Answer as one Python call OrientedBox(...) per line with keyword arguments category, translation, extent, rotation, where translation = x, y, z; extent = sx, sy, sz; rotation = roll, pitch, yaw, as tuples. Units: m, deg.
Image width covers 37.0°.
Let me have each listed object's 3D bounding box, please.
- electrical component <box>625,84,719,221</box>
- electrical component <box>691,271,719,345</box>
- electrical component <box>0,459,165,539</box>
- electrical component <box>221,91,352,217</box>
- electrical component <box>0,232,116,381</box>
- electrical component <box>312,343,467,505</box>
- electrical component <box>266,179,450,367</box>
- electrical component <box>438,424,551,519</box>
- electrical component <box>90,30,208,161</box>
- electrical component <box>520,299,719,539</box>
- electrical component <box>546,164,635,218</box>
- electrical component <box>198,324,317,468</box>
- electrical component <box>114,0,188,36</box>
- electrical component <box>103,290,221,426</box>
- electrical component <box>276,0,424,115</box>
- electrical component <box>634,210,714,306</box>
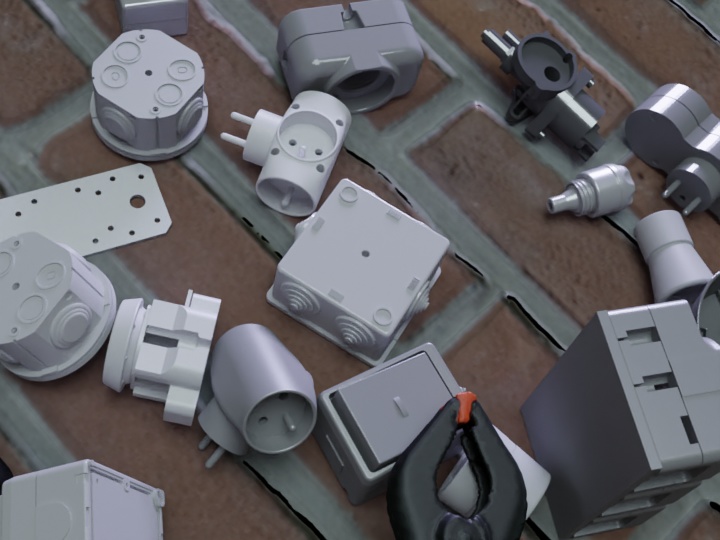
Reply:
OrientedBox(category="electrical component", translation=(0.247, -0.067, 0.775), extent=(0.138, 0.052, 0.074), rotation=(43, 64, 13))
OrientedBox(category="electrical component", translation=(0.257, 0.052, 0.708), extent=(0.099, 0.064, 0.099), rotation=(4, 62, -8))
OrientedBox(category="electrical component", translation=(-0.147, 0.147, 0.579), extent=(0.061, 0.096, 0.061), rotation=(-15, 63, 13))
OrientedBox(category="electrical component", translation=(-0.055, -0.086, 0.736), extent=(0.079, 0.044, 0.077), rotation=(20, 61, 1))
OrientedBox(category="electrical component", translation=(-0.191, 0.021, 0.640), extent=(0.080, 0.051, 0.080), rotation=(-9, 59, 15))
OrientedBox(category="electrical component", translation=(0.026, 0.089, 0.650), extent=(0.096, 0.061, 0.061), rotation=(-23, 69, -20))
OrientedBox(category="electrical component", translation=(0.000, 0.000, 0.698), extent=(0.100, 0.048, 0.099), rotation=(31, 62, 6))
OrientedBox(category="electrical component", translation=(0.081, 0.128, 0.644), extent=(0.047, 0.055, 0.055), rotation=(37, 63, 6))
OrientedBox(category="electrical component", translation=(-0.144, -0.119, 0.734), extent=(0.080, 0.051, 0.080), rotation=(4, 62, -8))
OrientedBox(category="electrical component", translation=(0.154, 0.090, 0.621), extent=(0.062, 0.150, 0.089), rotation=(-8, 64, -13))
OrientedBox(category="electrical component", translation=(0.162, -0.053, 0.763), extent=(0.061, 0.035, 0.035), rotation=(-17, 67, -15))
OrientedBox(category="electrical component", translation=(-0.069, 0.083, 0.638), extent=(0.079, 0.044, 0.077), rotation=(-50, 33, 8))
OrientedBox(category="electrical component", translation=(-0.152, -0.215, 0.767), extent=(0.047, 0.076, 0.065), rotation=(-11, 66, -15))
OrientedBox(category="electrical component", translation=(-0.120, 0.049, 0.647), extent=(0.057, 0.058, 0.078), rotation=(13, 61, -6))
OrientedBox(category="electrical component", translation=(-0.006, -0.152, 0.773), extent=(0.095, 0.053, 0.059), rotation=(-11, 65, -15))
OrientedBox(category="electrical component", translation=(0.216, -0.008, 0.746), extent=(0.044, 0.044, 0.065), rotation=(-6, 59, -13))
